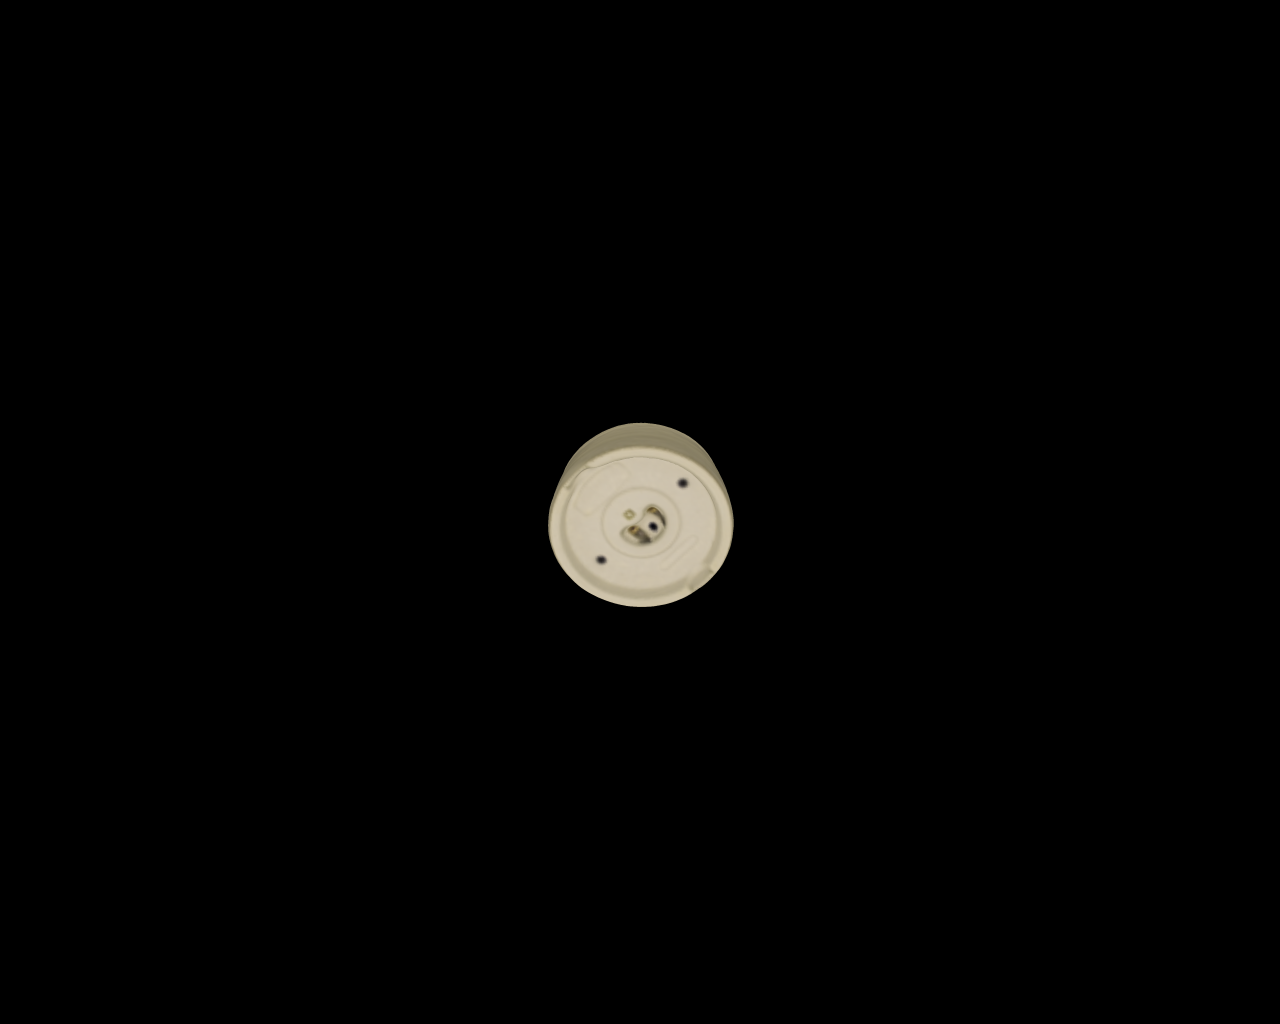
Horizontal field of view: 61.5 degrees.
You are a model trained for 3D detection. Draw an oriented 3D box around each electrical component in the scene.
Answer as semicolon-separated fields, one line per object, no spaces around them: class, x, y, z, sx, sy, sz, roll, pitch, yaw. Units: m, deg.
electrical component;0.001;-0.003;0.650;0.108;0.108;0.060;0;27;0
